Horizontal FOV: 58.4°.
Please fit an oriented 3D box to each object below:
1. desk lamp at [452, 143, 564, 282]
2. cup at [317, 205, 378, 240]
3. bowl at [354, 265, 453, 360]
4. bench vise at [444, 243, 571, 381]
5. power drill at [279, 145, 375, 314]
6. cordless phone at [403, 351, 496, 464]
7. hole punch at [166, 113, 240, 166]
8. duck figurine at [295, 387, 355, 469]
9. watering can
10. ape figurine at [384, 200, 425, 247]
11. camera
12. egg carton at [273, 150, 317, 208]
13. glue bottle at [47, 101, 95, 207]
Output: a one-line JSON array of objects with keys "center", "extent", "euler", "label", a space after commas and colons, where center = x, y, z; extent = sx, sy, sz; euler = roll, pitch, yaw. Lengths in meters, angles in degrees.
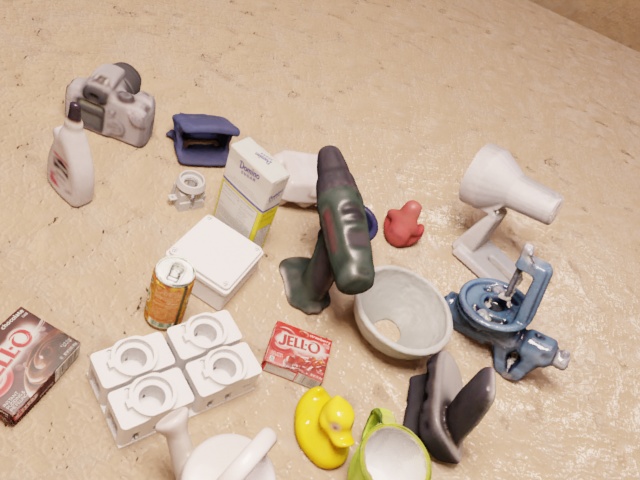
[{"center": [0.337, -0.046, 1.072], "extent": [0.203, 0.213, 0.118], "euler": [45, 46, 16], "label": "desk lamp"}, {"center": [0.032, -0.004, 0.963], "extent": [0.118, 0.095, 0.091], "euler": [-23, 63, -39], "label": "cup"}, {"center": [0.120, 0.125, 0.904], "extent": [0.168, 0.074, 0.167], "euler": [14, 45, -15], "label": "bowl"}, {"center": [0.323, 0.109, 0.917], "extent": [0.207, 0.219, 0.121], "euler": [27, 44, -1], "label": "bench vise"}, {"center": [0.008, 0.003, 0.863], "extent": [0.076, 0.208, 0.229], "euler": [1, 50, -26], "label": "power drill"}, {"center": [0.195, 0.207, 0.787], "extent": [0.094, 0.185, 0.147], "euler": [21, 44, -8], "label": "cordless phone"}, {"center": [-0.208, -0.194, 1.020], "extent": [0.109, 0.091, 0.101], "euler": [-3, 52, -29], "label": "hole punch"}, {"center": [0.014, 0.233, 0.743], "extent": [0.078, 0.086, 0.104], "euler": [-2, 51, -28], "label": "duck figurine"}, {"center": [-0.103, 0.250, 0.590], "extent": [0.173, 0.194, 0.101], "euler": [26, 44, -3], "label": "watering can"}, {"center": [0.160, -0.036, 1.061], "extent": [0.077, 0.092, 0.076], "euler": [41, 45, 13], "label": "ape figurine"}, {"center": [-0.347, -0.255, 0.998], "extent": [0.143, 0.100, 0.137], "euler": [21, 44, -8], "label": "camera"}, {"center": [-0.026, -0.107, 1.048], "extent": [0.151, 0.069, 0.107], "euler": [3, 49, -24], "label": "egg carton"}, {"center": [-0.358, -0.130, 0.825], "extent": [0.078, 0.173, 0.037], "euler": [40, 45, 12], "label": "glue bottle"}]
